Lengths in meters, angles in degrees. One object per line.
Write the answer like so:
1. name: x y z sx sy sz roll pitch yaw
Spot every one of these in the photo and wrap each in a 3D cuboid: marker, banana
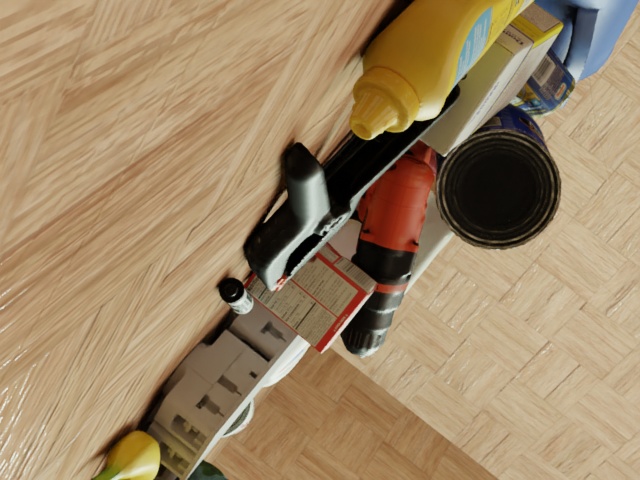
1. marker: -0.064 0.044 0.825 0.020 0.020 0.121 -52 175 -6
2. banana: -0.168 0.198 0.906 0.069 0.037 0.198 -30 166 -21

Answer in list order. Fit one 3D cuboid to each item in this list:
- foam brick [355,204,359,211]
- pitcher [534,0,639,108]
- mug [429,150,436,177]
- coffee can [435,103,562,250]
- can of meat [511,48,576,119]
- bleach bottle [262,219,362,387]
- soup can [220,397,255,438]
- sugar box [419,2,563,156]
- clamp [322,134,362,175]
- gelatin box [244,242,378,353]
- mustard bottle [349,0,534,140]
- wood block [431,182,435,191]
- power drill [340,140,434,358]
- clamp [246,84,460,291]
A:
1. foam brick: 0.068 -0.052 1.112 0.051 0.053 0.078 -57 -174 -12
2. pitcher: 0.248 -0.242 1.016 0.145 0.149 0.243 -35 170 -8
3. mug: 0.124 -0.113 1.094 0.093 0.081 0.117 -53 175 8
4. coffee can: 0.152 -0.060 0.930 0.103 0.103 0.140 -54 -175 17
5. can of meat: 0.175 -0.157 0.995 0.102 0.084 0.057 -1 -130 57
6. bleach bottle: -0.021 0.084 1.114 0.102 0.068 0.251 -43 173 -40
7. soup can: -0.103 0.169 1.101 0.068 0.068 0.102 -52 175 -9
8. sugar box: 0.129 -0.130 0.821 0.093 0.048 0.176 -57 168 27
9. clamp: 0.065 -0.107 0.832 0.171 0.039 0.120 -46 179 -45
10. gelatin box: -0.009 0.037 0.880 0.073 0.089 0.030 -54 173 28
11. mustard bottle: 0.079 -0.130 0.659 0.191 0.058 0.096 -50 172 -26
12. wood block: 0.087 -0.022 1.392 0.206 0.090 0.091 -50 174 -20
13. power drill: 0.060 -0.009 0.955 0.187 0.057 0.184 -80 -175 -66
14. clamp: 0.009 -0.032 0.752 0.164 0.036 0.210 -32 166 -35
